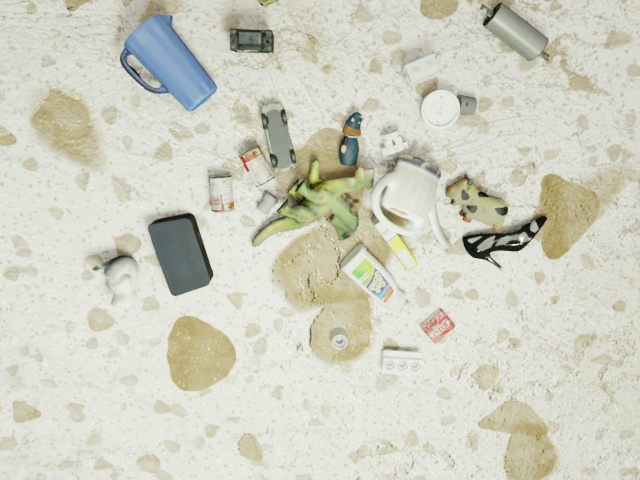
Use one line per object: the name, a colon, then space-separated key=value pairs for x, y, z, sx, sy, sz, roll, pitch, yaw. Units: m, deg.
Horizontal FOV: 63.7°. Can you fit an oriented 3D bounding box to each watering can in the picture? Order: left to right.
watering can: x=0.289 y=-0.113 z=1.492 sx=0.345 sy=0.225 sz=0.104 roll=22 pitch=-3 yaw=-33

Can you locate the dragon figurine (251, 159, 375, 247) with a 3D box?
dragon figurine: x=0.005 y=-0.076 z=1.505 sx=0.241 sy=0.405 sz=0.125 roll=34 pitch=23 yaw=-17

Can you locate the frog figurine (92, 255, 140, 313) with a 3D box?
frog figurine: x=-0.569 y=0.130 z=1.504 sx=0.124 sy=0.160 sz=0.135 roll=-33 pitch=-7 yaw=-22
